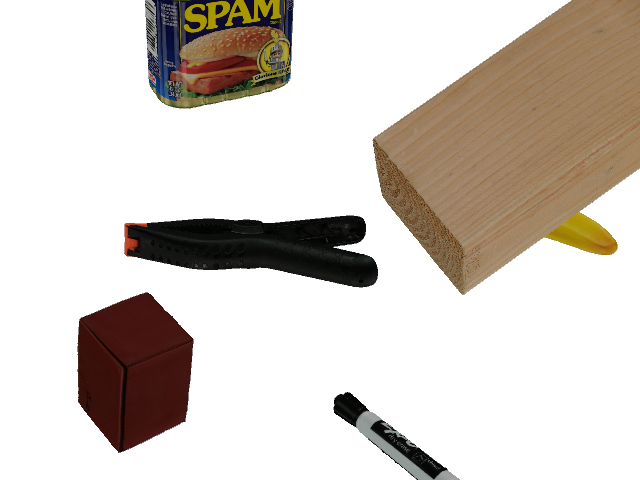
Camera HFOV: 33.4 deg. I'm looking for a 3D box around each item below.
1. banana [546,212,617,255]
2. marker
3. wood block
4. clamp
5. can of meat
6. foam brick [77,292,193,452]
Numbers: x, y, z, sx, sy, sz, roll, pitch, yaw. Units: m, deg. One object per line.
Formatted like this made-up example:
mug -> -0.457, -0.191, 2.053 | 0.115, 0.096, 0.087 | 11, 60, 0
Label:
banana -> 0.210, -0.019, 1.100 | 0.198, 0.037, 0.069 | 10, 37, 22
marker -> 0.052, 0.143, 0.746 | 0.020, 0.020, 0.121 | 0, 26, -46
wood block -> 0.143, -0.071, 0.662 | 0.206, 0.091, 0.090 | -35, -22, -7
clamp -> -0.053, 0.005, 0.863 | 0.210, 0.036, 0.164 | 1, 12, -8
can of meat -> -0.067, -0.142, 0.713 | 0.102, 0.084, 0.057 | -14, 40, -23
foam brick -> -0.117, 0.082, 0.670 | 0.051, 0.078, 0.053 | -22, 49, -35
